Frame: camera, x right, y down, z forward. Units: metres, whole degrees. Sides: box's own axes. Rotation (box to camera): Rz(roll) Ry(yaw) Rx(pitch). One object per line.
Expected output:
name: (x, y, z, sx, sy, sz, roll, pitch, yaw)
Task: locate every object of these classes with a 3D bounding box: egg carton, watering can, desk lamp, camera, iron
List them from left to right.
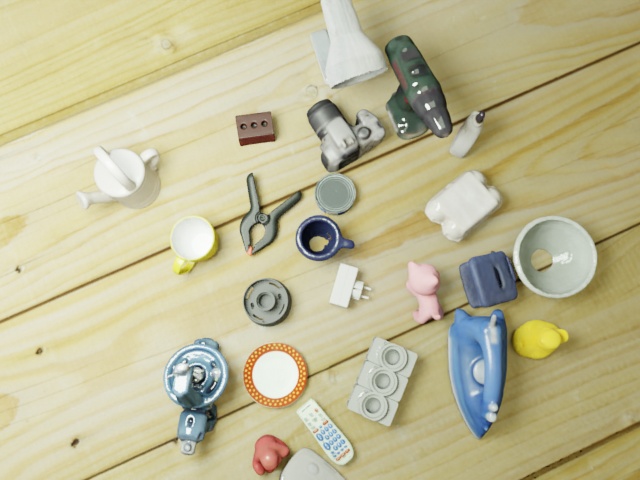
watering can: (-0.393, -0.122, 1.124, 0.101, 0.194, 0.173, 29, 82, 4)
camera: (0.045, -0.235, 1.191, 0.143, 0.101, 0.137, -32, 83, -5)
desk lamp: (0.048, -0.386, 1.157, 0.118, 0.213, 0.203, -19, 82, -3)
egg carton: (0.296, -0.073, 1.185, 0.150, 0.069, 0.107, -41, 84, -6)
iron: (0.318, 0.261, 1.099, 0.118, 0.141, 0.258, 0, 81, 0)

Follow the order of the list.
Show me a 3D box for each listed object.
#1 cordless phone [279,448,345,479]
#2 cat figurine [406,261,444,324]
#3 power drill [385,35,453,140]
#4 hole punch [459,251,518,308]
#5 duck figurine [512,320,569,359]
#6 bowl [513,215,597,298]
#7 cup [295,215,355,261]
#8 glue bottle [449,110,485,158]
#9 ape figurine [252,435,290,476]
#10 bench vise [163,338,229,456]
cordless phone: (-0.007, 0.468, 1.043, 0.147, 0.185, 0.094, 38, 83, 5)
cat figurine: (0.212, 0.101, 1.134, 0.067, 0.118, 0.128, -15, 82, -2)
power drill: (0.191, -0.280, 1.145, 0.075, 0.208, 0.229, -22, 82, -3)
hole punch: (0.344, 0.077, 1.152, 0.101, 0.091, 0.108, -15, 82, -2)
duck figurine: (0.440, 0.198, 1.137, 0.104, 0.086, 0.077, -12, 82, -2)
bowl: (0.467, 0.037, 1.167, 0.167, 0.075, 0.167, 0, 81, 0)
cup: (0.011, 0.004, 1.158, 0.117, 0.095, 0.092, 10, 81, 1)
glue bottle: (0.305, -0.225, 1.155, 0.037, 0.173, 0.078, 24, 82, 4)
ape figurine: (-0.096, 0.416, 1.097, 0.078, 0.092, 0.076, -15, 82, -2)
bench vise: (-0.224, 0.287, 1.051, 0.121, 0.220, 0.207, -13, 82, -2)
